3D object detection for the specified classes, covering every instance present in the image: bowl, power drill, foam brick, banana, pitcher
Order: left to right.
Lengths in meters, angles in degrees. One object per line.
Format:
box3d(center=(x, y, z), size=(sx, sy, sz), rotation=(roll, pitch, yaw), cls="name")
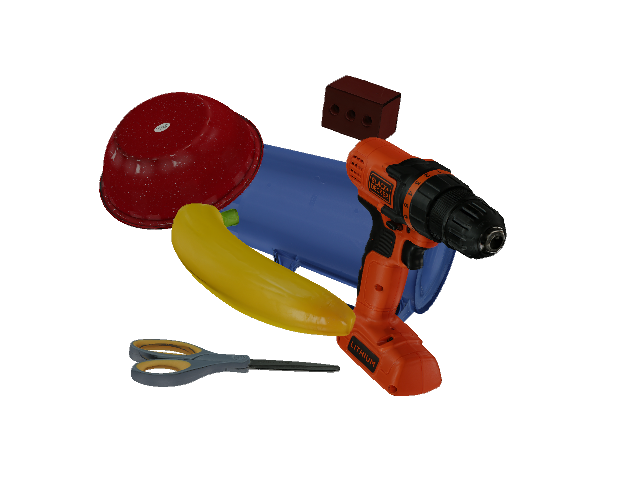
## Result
box3d(center=(-0.137, -0.086, 0.981), size=(0.162, 0.162, 0.055), rotation=(0, -41, 18), cls="bowl")
box3d(center=(-0.050, 0.012, 0.674), size=(0.069, 0.037, 0.198), rotation=(-10, 26, -23), cls="banana")
box3d(center=(0.013, -0.012, 1.097), size=(0.243, 0.145, 0.149), rotation=(17, 24, 20), cls="pitcher")
box3d(center=(0.047, -0.153, 1.249), size=(0.078, 0.053, 0.051), rotation=(22, 33, 24), cls="foam brick")
box3d(center=(0.074, 0.027, 0.859), size=(0.057, 0.188, 0.185), rotation=(-5, 26, -28), cls="power drill")

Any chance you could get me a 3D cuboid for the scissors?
box3d(center=(-0.089, 0.121, 0.999), size=(0.202, 0.016, 0.096), rotation=(8, 17, 10), cls="scissors")
